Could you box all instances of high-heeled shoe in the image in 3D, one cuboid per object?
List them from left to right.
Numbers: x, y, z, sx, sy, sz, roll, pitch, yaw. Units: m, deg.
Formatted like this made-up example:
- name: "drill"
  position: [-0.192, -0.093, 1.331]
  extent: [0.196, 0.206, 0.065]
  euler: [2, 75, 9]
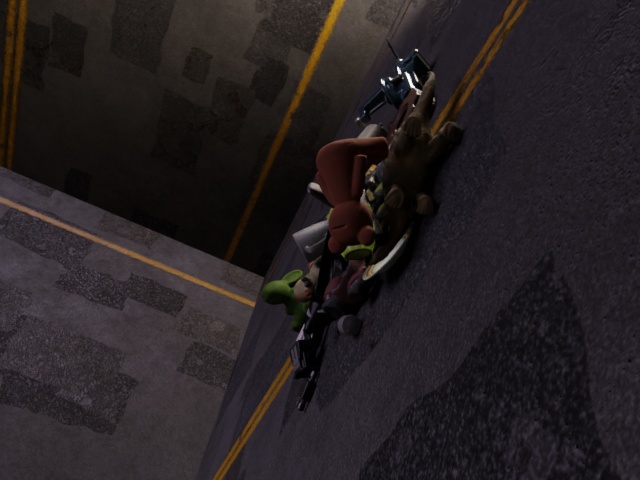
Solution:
- name: "high-heeled shoe"
  position: [0.015, 0.081, 1.210]
  extent: [0.086, 0.145, 0.249]
  euler: [6, 49, 39]

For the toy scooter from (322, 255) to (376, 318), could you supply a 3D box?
- name: "toy scooter"
  position: [0.069, 0.082, 1.127]
  extent: [0.184, 0.075, 0.135]
  euler: [-48, 20, 57]

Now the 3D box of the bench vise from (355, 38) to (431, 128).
- name: "bench vise"
  position: [0.189, -0.403, 1.462]
  extent: [0.240, 0.128, 0.224]
  euler: [-36, 45, 26]

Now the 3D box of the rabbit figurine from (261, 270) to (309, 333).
- name: "rabbit figurine"
  position: [-0.079, 0.157, 1.535]
  extent: [0.159, 0.170, 0.121]
  euler: [-76, 13, -49]

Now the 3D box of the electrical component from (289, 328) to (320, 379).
- name: "electrical component"
  position: [-0.040, 0.261, 1.273]
  extent: [0.075, 0.048, 0.119]
  euler: [127, 138, -54]

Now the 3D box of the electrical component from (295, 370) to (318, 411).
- name: "electrical component"
  position: [-0.030, 0.339, 1.221]
  extent: [0.063, 0.021, 0.094]
  euler: [151, 142, -78]

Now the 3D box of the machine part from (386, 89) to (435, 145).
- name: "machine part"
  position: [0.213, -0.282, 1.302]
  extent: [0.179, 0.056, 0.179]
  euler: [-66, 9, 0]

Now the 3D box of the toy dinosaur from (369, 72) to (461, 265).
- name: "toy dinosaur"
  position: [0.174, -0.159, 1.027]
  extent: [0.198, 0.105, 0.471]
  euler: [134, 159, -72]

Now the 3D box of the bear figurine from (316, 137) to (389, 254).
- name: "bear figurine"
  position: [0.065, -0.079, 0.963]
  extent: [0.120, 0.132, 0.196]
  euler: [-24, 79, 46]

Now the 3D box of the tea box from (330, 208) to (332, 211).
- name: "tea box"
  position: [0.069, -0.070, 1.592]
  extent: [0.169, 0.068, 0.098]
  euler: [-164, 98, -83]

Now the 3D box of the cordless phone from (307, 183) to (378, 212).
- name: "cordless phone"
  position: [0.049, -0.078, 1.324]
  extent: [0.088, 0.184, 0.147]
  euler: [-57, 11, 28]

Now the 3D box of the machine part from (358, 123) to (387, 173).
- name: "machine part"
  position: [0.114, -0.227, 1.403]
  extent: [0.243, 0.079, 0.079]
  euler: [-54, -1, -37]

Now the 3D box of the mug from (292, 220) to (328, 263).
- name: "mug"
  position: [-0.003, -0.004, 1.298]
  extent: [0.107, 0.080, 0.109]
  euler: [-33, 7, -4]

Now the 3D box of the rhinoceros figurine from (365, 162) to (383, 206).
- name: "rhinoceros figurine"
  position: [0.159, -0.154, 1.259]
  extent: [0.112, 0.073, 0.190]
  euler: [-61, 5, -23]

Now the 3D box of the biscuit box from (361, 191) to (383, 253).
- name: "biscuit box"
  position: [0.083, -0.059, 1.211]
  extent: [0.203, 0.063, 0.059]
  euler: [-105, 15, -44]

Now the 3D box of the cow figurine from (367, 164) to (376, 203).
- name: "cow figurine"
  position: [0.120, -0.135, 1.469]
  extent: [0.098, 0.068, 0.167]
  euler: [107, -179, -45]

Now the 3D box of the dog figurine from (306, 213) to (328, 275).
- name: "dog figurine"
  position: [0.019, 0.056, 1.442]
  extent: [0.191, 0.108, 0.219]
  euler: [134, 154, -61]

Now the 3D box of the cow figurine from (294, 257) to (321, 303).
- name: "cow figurine"
  position: [0.014, 0.080, 1.332]
  extent: [0.195, 0.085, 0.127]
  euler: [-44, 11, -3]
